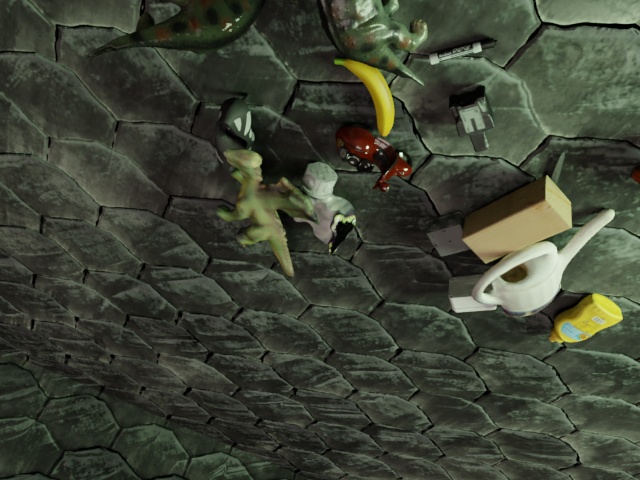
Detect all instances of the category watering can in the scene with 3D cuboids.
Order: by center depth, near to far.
[{"bbox_3d":[0.513,0.066,1.183,0.346,0.106,0.220,-29,141,7],"label":"watering can"}]

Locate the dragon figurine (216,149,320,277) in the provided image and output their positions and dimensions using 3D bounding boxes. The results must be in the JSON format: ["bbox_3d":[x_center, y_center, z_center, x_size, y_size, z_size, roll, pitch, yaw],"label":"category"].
[{"bbox_3d":[-0.103,-0.055,1.202,0.242,0.124,0.404,-1,134,48],"label":"dragon figurine"}]

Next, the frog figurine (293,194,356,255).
[{"bbox_3d":[0.004,-0.063,1.254,0.161,0.124,0.134,38,155,31],"label":"frog figurine"}]
